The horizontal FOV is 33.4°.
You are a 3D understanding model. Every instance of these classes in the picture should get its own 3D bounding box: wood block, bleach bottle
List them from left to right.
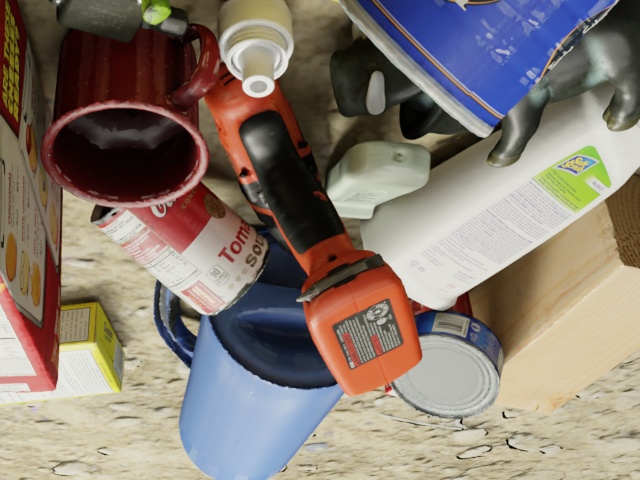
[{"bbox_3d":[0.151,-0.042,0.722,0.251,0.068,0.102,-32,141,28],"label":"bleach bottle"},{"bbox_3d":[0.195,0.046,0.827,0.090,0.090,0.206,12,142,-22],"label":"wood block"}]

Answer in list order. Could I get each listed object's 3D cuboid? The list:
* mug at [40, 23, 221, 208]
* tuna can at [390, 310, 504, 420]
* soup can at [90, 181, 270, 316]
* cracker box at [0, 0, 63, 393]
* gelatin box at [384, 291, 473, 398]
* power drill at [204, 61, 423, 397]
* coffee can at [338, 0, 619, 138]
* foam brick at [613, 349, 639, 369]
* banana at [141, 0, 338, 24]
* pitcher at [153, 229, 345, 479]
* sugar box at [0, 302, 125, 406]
[{"bbox_3d":[-0.102,-0.083,0.610,0.117,0.081,0.093,-31,138,32],"label":"mug"},{"bbox_3d":[0.096,0.094,0.809,0.086,0.033,0.086,10,129,12],"label":"tuna can"},{"bbox_3d":[-0.091,-0.006,0.705,0.069,0.068,0.102,-33,114,34],"label":"soup can"},{"bbox_3d":[-0.191,-0.026,0.585,0.072,0.164,0.214,-3,154,-5],"label":"cracker box"},{"bbox_3d":[0.087,0.080,0.874,0.030,0.073,0.089,21,137,-33],"label":"gelatin box"},{"bbox_3d":[-0.004,0.001,0.656,0.057,0.188,0.184,-29,144,-2],"label":"power drill"},{"bbox_3d":[0.092,-0.134,0.509,0.140,0.103,0.102,-46,132,15],"label":"coffee can"},{"bbox_3d":[0.243,0.065,0.893,0.051,0.053,0.078,12,142,-23],"label":"foam brick"},{"bbox_3d":[-0.033,-0.137,0.534,0.197,0.069,0.037,-19,166,-48],"label":"banana"},{"bbox_3d":[-0.053,0.100,0.854,0.144,0.149,0.243,-9,151,-22],"label":"pitcher"},{"bbox_3d":[-0.258,0.098,0.879,0.176,0.048,0.093,-4,145,3],"label":"sugar box"}]
